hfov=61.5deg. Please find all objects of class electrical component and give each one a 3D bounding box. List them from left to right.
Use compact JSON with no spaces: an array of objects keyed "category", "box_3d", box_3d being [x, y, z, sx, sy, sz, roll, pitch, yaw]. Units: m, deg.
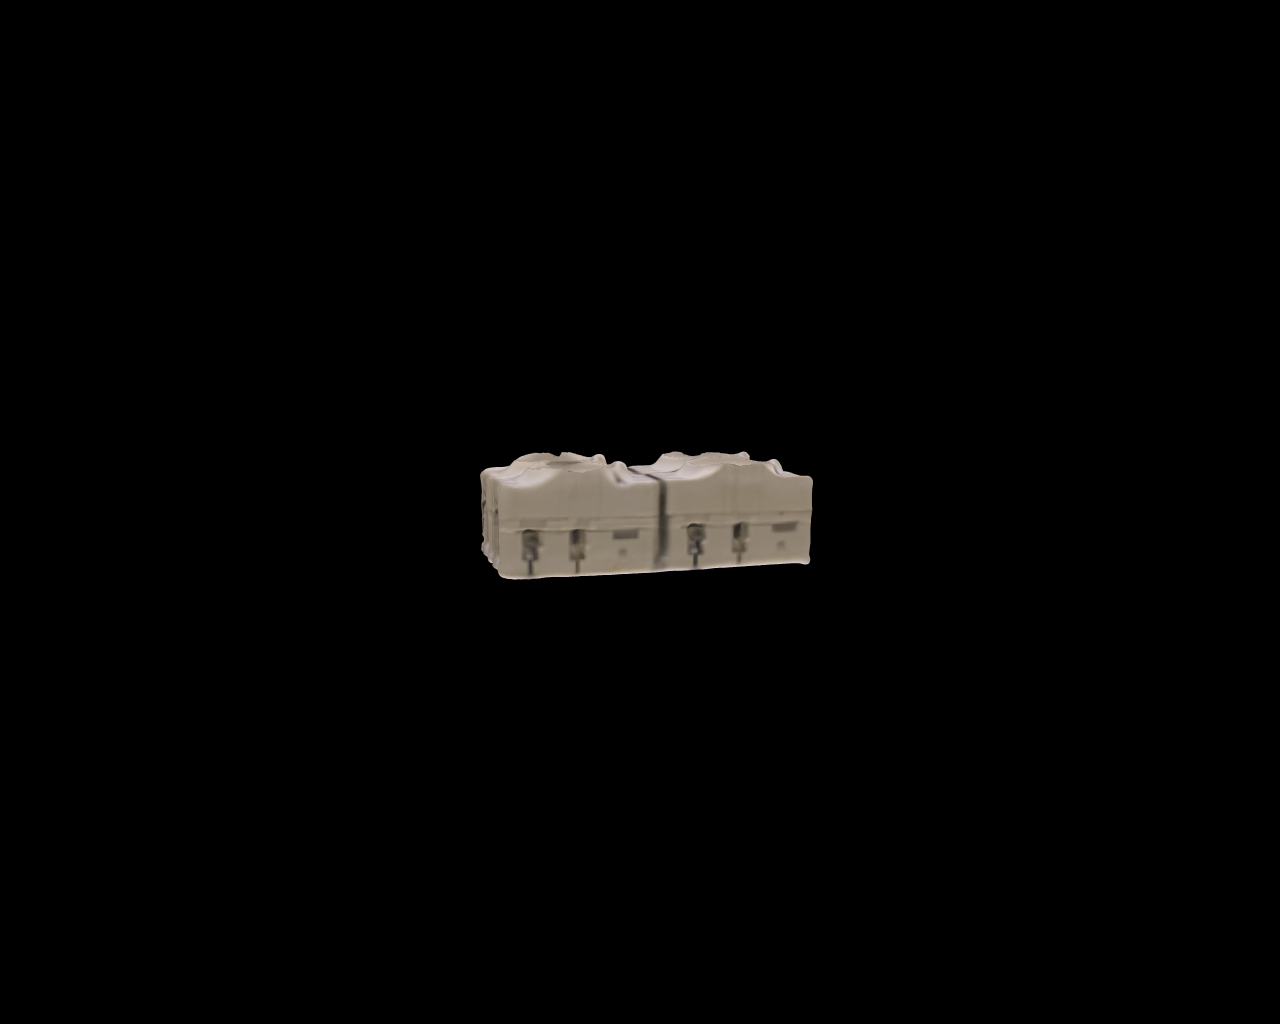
[{"category":"electrical component","box_3d":[0.001,-0.003,0.650,0.186,0.060,0.105,-2,8,-14]}]
